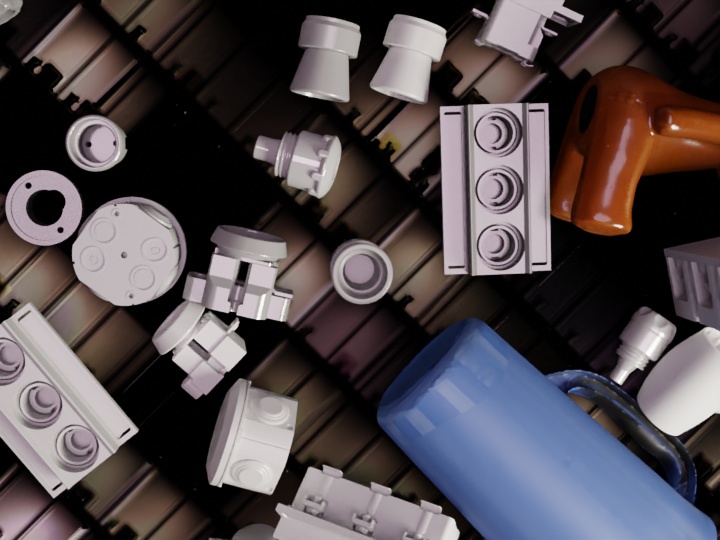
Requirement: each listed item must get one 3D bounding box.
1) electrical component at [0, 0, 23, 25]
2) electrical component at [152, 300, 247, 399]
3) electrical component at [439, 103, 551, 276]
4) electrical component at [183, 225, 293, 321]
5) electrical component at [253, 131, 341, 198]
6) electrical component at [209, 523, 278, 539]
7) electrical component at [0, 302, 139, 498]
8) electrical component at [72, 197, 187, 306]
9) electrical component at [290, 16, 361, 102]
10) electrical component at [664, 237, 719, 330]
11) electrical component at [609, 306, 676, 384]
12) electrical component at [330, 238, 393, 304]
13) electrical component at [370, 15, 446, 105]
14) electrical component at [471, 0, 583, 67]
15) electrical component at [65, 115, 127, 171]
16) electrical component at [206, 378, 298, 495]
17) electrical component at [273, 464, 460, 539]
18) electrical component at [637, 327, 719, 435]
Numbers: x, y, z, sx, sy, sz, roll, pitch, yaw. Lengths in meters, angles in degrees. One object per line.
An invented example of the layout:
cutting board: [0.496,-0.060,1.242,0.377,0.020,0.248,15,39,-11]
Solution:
electrical component: [-0.273,-0.209,0.775,0.035,0.035,0.061,-34,95,0]
electrical component: [-0.121,0.055,0.805,0.055,0.048,0.066,43,92,-14]
electrical component: [0.098,-0.060,0.797,0.079,0.063,0.121,-2,96,-3]
electrical component: [-0.086,0.000,0.796,0.078,0.058,0.057,13,98,-4]
electrical component: [-0.047,-0.083,0.797,0.062,0.048,0.048,17,94,2]
electrical component: [-0.096,0.222,0.807,0.079,0.077,0.044,7,95,-3]
electrical component: [-0.231,0.093,0.793,0.079,0.063,0.121,-38,96,1]
electrical component: [-0.170,-0.013,0.792,0.080,0.051,0.080,0,96,-3]
electrical component: [-0.025,-0.155,0.790,0.045,0.045,0.055,11,95,-4]
electrical component: [0.290,0.010,0.771,0.089,0.150,0.061,-12,95,-2]
electrical component: [0.214,0.060,0.830,0.035,0.035,0.061,33,95,-6]
electrical component: [0.000,0.000,0.801,0.045,0.055,0.045,0,96,-4]
electrical component: [0.036,-0.155,0.793,0.045,0.045,0.055,17,94,-5]
electrical component: [0.118,-0.188,0.797,0.081,0.042,0.063,23,98,-5]
electrical component: [-0.190,-0.092,0.786,0.040,0.046,0.040,0,96,-3]
electrical component: [-0.081,0.124,0.797,0.051,0.080,0.080,17,94,-10]
electrical component: [0.007,0.195,0.796,0.121,0.078,0.063,16,65,21]
electrical component: [0.266,0.089,0.827,0.079,0.043,0.077,17,124,-36]
